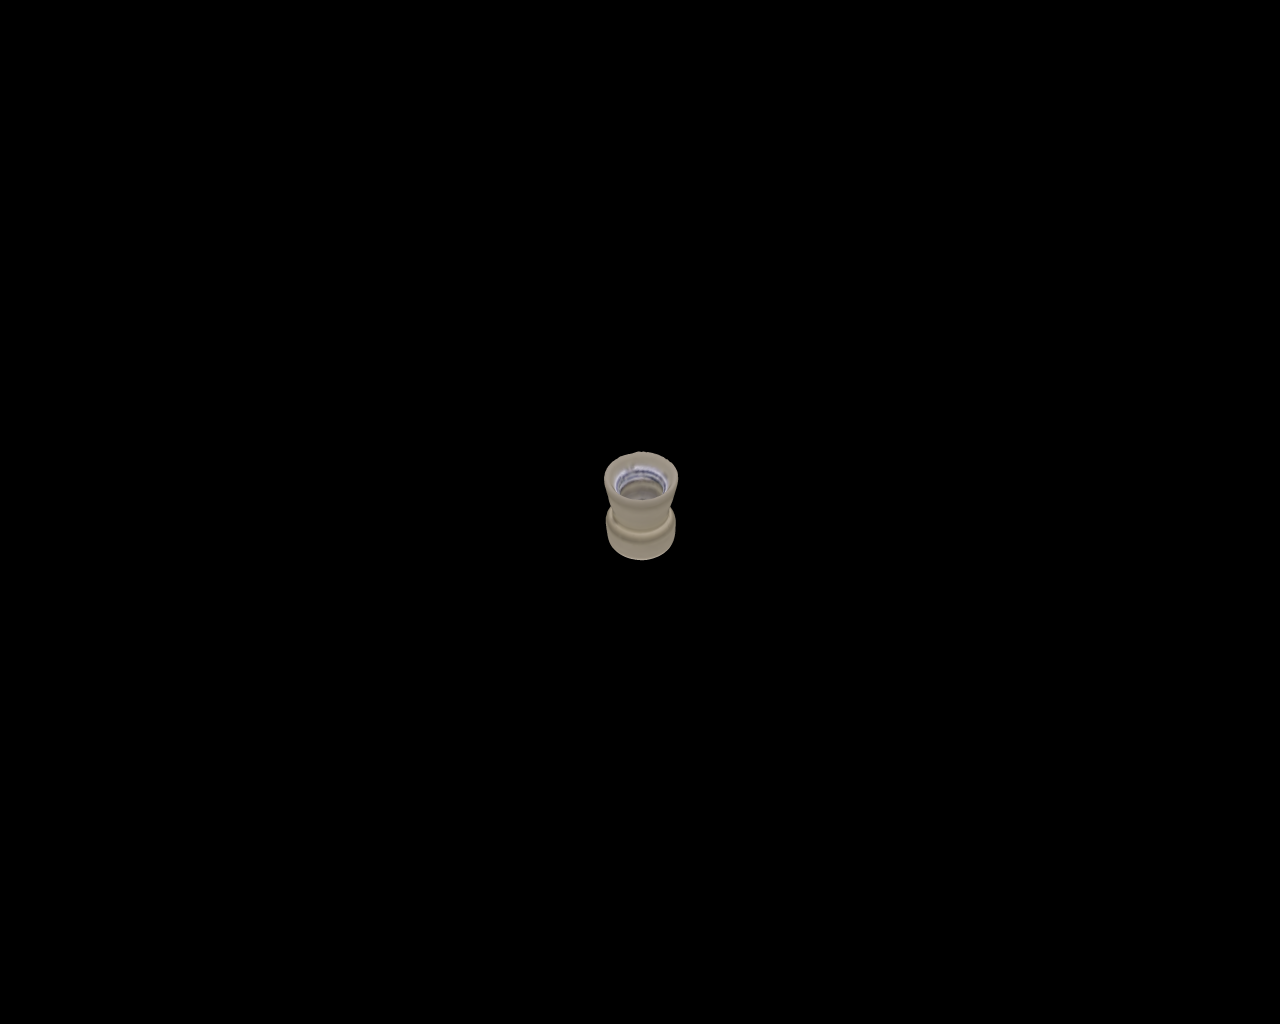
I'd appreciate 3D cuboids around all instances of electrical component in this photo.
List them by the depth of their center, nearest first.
[{"bbox_3d":[0.001,-0.003,0.650,0.045,0.045,0.055,0,-45,0],"label":"electrical component"}]
